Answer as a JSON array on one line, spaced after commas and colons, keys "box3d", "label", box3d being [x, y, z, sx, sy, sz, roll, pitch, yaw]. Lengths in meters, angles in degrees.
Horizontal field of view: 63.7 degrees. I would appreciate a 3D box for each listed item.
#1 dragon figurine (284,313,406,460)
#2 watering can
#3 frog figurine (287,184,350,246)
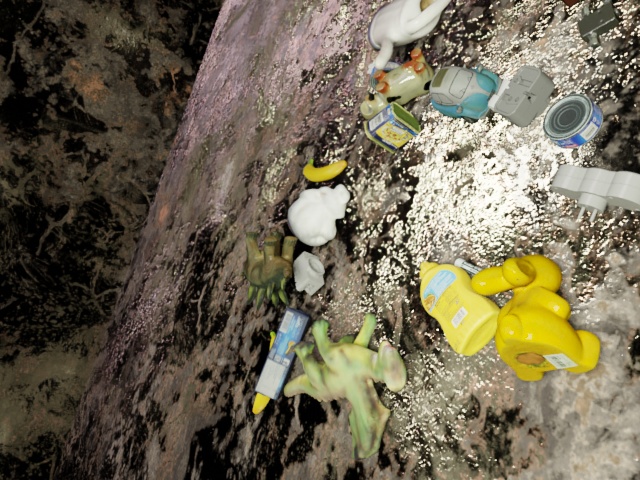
[{"box3d": [0.041, 0.293, 0.982, 0.401, 0.122, 0.248, -59, 36, 38], "label": "dragon figurine"}, {"box3d": [0.190, -0.514, 1.252, 0.352, 0.102, 0.225, -48, 25, -18], "label": "watering can"}, {"box3d": [0.004, -0.063, 1.259, 0.157, 0.123, 0.138, -25, 82, 34], "label": "frog figurine"}]
